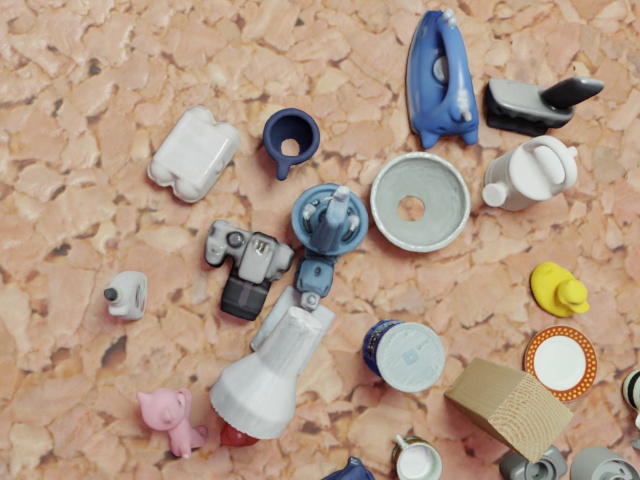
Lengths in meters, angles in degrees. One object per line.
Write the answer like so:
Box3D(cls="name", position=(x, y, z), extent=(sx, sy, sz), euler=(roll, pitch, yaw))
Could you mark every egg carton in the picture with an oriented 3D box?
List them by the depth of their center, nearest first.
Box3D(cls="egg carton", position=(-0.205, -0.140, 0.940), extent=(0.107, 0.069, 0.150), euler=(32, 83, -1))

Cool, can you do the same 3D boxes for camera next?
Box3D(cls="camera", position=(-0.125, 0.052, 0.913), extent=(0.143, 0.100, 0.137), euler=(20, 83, -3))

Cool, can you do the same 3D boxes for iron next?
Box3D(cls="iron", position=(0.211, -0.290, 0.956), extent=(0.118, 0.141, 0.258), euler=(-7, 85, -6))

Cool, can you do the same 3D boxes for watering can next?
Box3D(cls="watering can", position=(0.342, -0.105, 0.924), extent=(0.101, 0.194, 0.173), euler=(40, 83, 0))

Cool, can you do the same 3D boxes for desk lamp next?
Box3D(cls="desk lamp", position=(-0.062, 0.172, 0.851), extent=(0.118, 0.213, 0.203), euler=(31, 83, -1))

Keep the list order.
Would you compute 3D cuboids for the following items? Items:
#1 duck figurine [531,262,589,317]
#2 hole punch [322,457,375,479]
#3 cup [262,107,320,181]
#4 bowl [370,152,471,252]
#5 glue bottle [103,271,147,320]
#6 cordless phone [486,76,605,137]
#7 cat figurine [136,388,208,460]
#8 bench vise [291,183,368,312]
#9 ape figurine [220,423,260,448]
Box3D(cls="duck figurine", position=(0.412, 0.083, 0.967), extent=(0.077, 0.086, 0.104), euler=(-35, 88, -7))
Box3D(cls="hole punch", position=(0.050, 0.416, 0.899), extent=(0.101, 0.091, 0.109), euler=(-27, 87, -7))
Box3D(cls="cup", position=(-0.051, -0.147, 0.942), extent=(0.091, 0.095, 0.118), euler=(13, 84, -4))
Box3D(cls="bowl", position=(0.161, -0.059, 0.963), extent=(0.167, 0.074, 0.167), euler=(1, 84, -5))
Box3D(cls="glue bottle", position=(-0.295, 0.083, 0.858), extent=(0.037, 0.173, 0.078), euler=(0, 84, -5))
Box3D(cls="cordless phone", position=(0.365, -0.244, 0.944), extent=(0.147, 0.185, 0.094), euler=(7, 84, -4))
Box3D(cls="cat figurine", position=(-0.226, 0.276, 0.874), extent=(0.067, 0.117, 0.128), euler=(-26, 87, -7))
Box3D(cls="bench vise", position=(0.020, 0.003, 0.871), extent=(0.121, 0.219, 0.207), euler=(-4, 85, -5))
Box3D(cls="ape figurine", position=(-0.124, 0.293, 0.895), extent=(0.078, 0.092, 0.076), euler=(-38, 89, -7))
